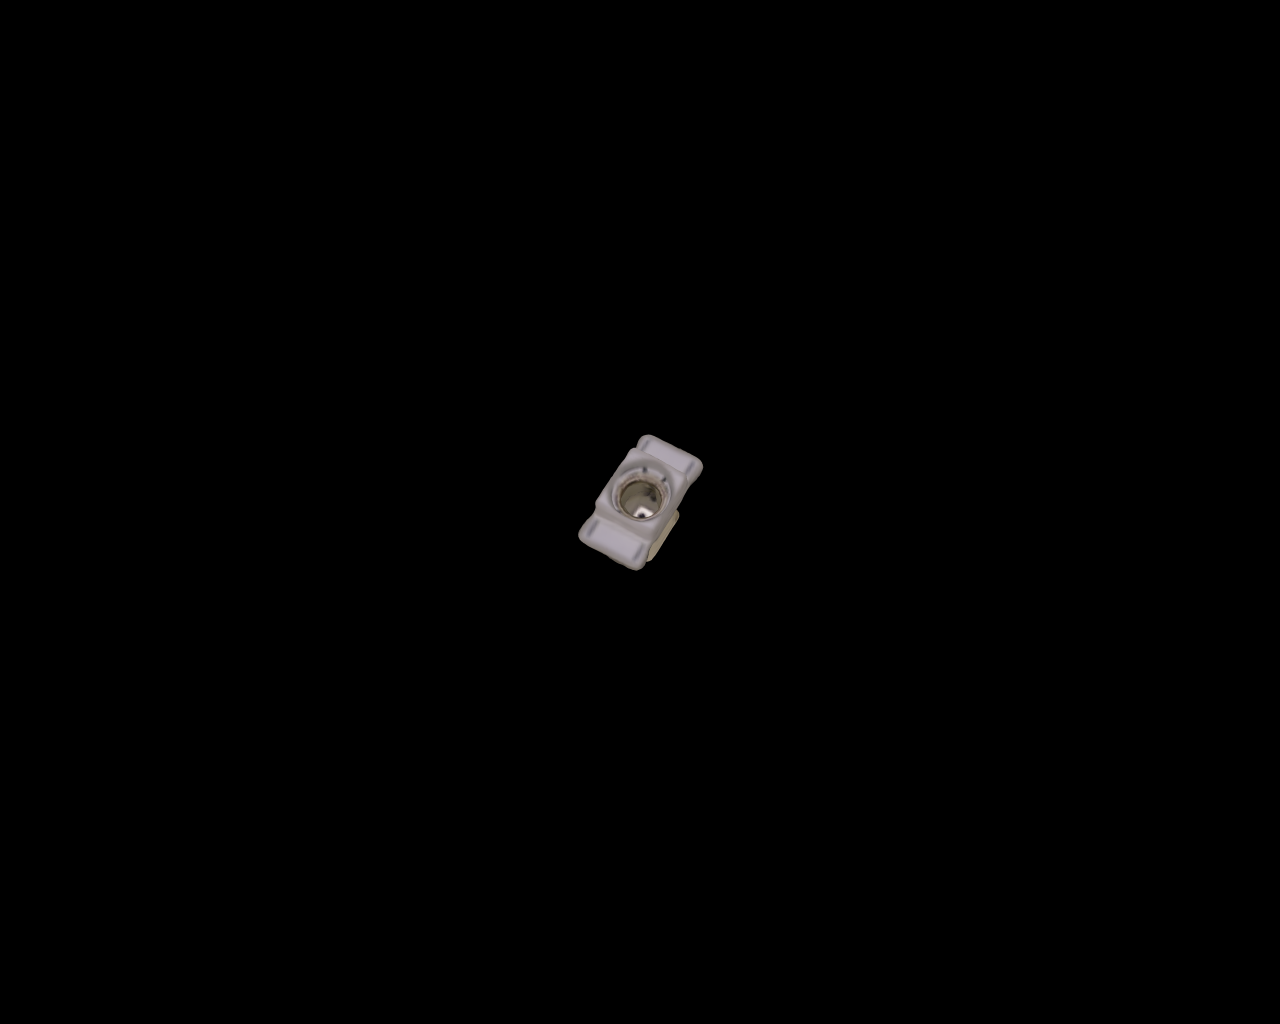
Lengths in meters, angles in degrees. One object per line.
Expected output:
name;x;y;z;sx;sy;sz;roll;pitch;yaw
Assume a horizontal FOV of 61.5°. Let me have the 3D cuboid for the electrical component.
electrical component;0.001;-0.003;0.650;0.042;0.081;0.063;30;-19;12
